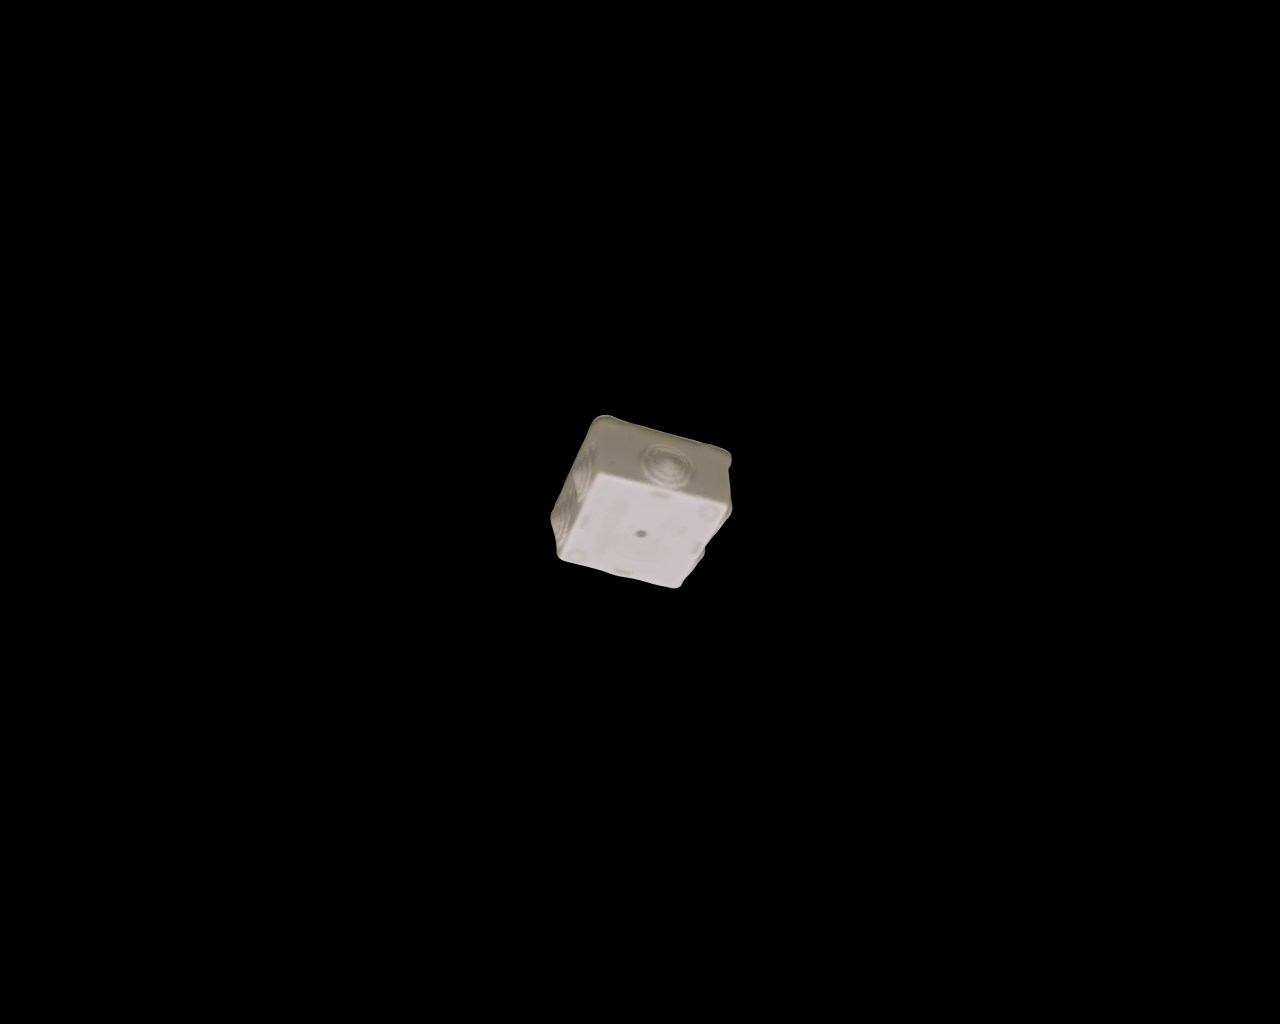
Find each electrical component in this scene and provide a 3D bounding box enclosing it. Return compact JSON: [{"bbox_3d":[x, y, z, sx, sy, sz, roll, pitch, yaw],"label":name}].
[{"bbox_3d":[0.001,-0.003,0.650,0.100,0.048,0.099,15,-46,-15],"label":"electrical component"}]
